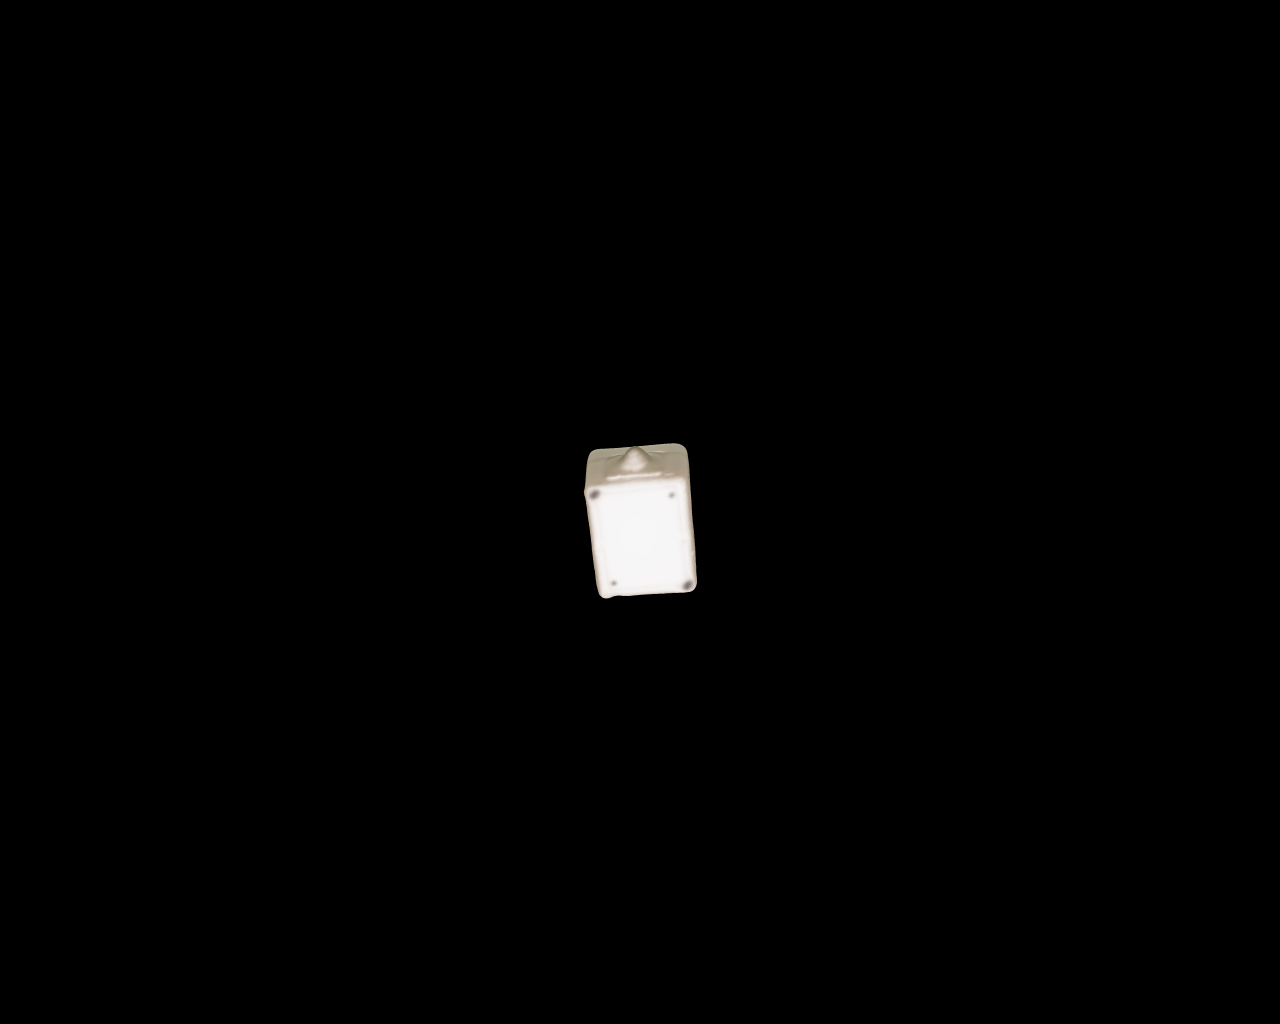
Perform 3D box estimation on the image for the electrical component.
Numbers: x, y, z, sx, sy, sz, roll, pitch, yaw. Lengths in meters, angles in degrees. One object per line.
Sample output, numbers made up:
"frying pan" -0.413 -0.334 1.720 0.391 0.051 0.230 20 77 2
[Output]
"electrical component" 0.001 -0.003 0.650 0.062 0.096 0.061 -4 28 2
